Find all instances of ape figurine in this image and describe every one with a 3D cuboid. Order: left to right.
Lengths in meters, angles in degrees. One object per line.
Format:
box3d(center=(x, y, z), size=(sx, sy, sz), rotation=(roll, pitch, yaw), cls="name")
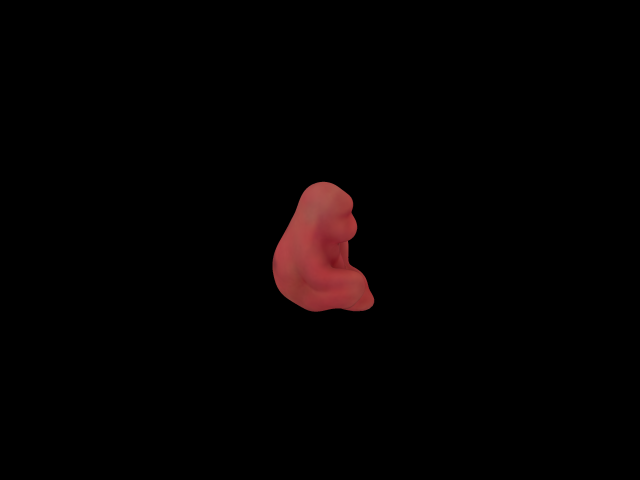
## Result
box3d(center=(0.004, 0.001, 0.400), size=(0.076, 0.092, 0.078), rotation=(6, 43, 7), cls="ape figurine")
